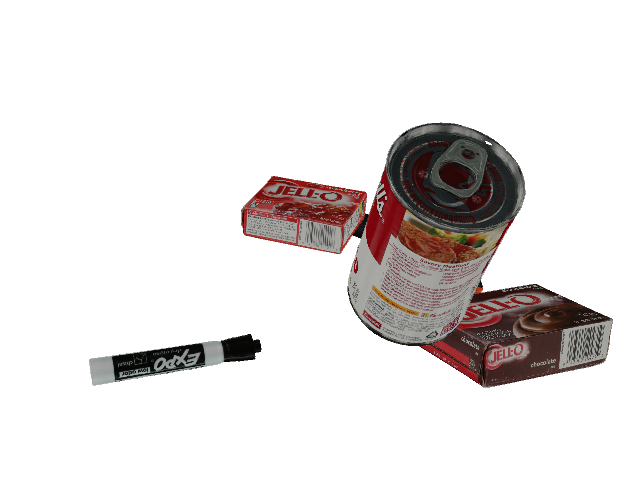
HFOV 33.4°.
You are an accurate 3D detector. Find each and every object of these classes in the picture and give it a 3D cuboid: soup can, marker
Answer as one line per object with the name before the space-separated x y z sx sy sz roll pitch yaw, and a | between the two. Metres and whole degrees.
soup can | 0.056 -0.001 0.542 0.068 0.068 0.102 0 -38 -12
marker | -0.101 0.083 0.754 0.121 0.020 0.020 -8 2 -14

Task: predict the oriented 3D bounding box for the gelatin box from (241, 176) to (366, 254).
gelatin box | -0.013 -0.024 0.903 0.089 0.030 0.073 11 28 15

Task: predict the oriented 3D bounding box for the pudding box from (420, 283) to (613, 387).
pudding box | 0.138 0.066 0.774 0.113 0.039 0.090 -5 18 -26

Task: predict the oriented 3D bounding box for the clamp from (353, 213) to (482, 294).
clamp | 0.090 -0.002 1.158 0.164 0.036 0.210 -16 52 -31
